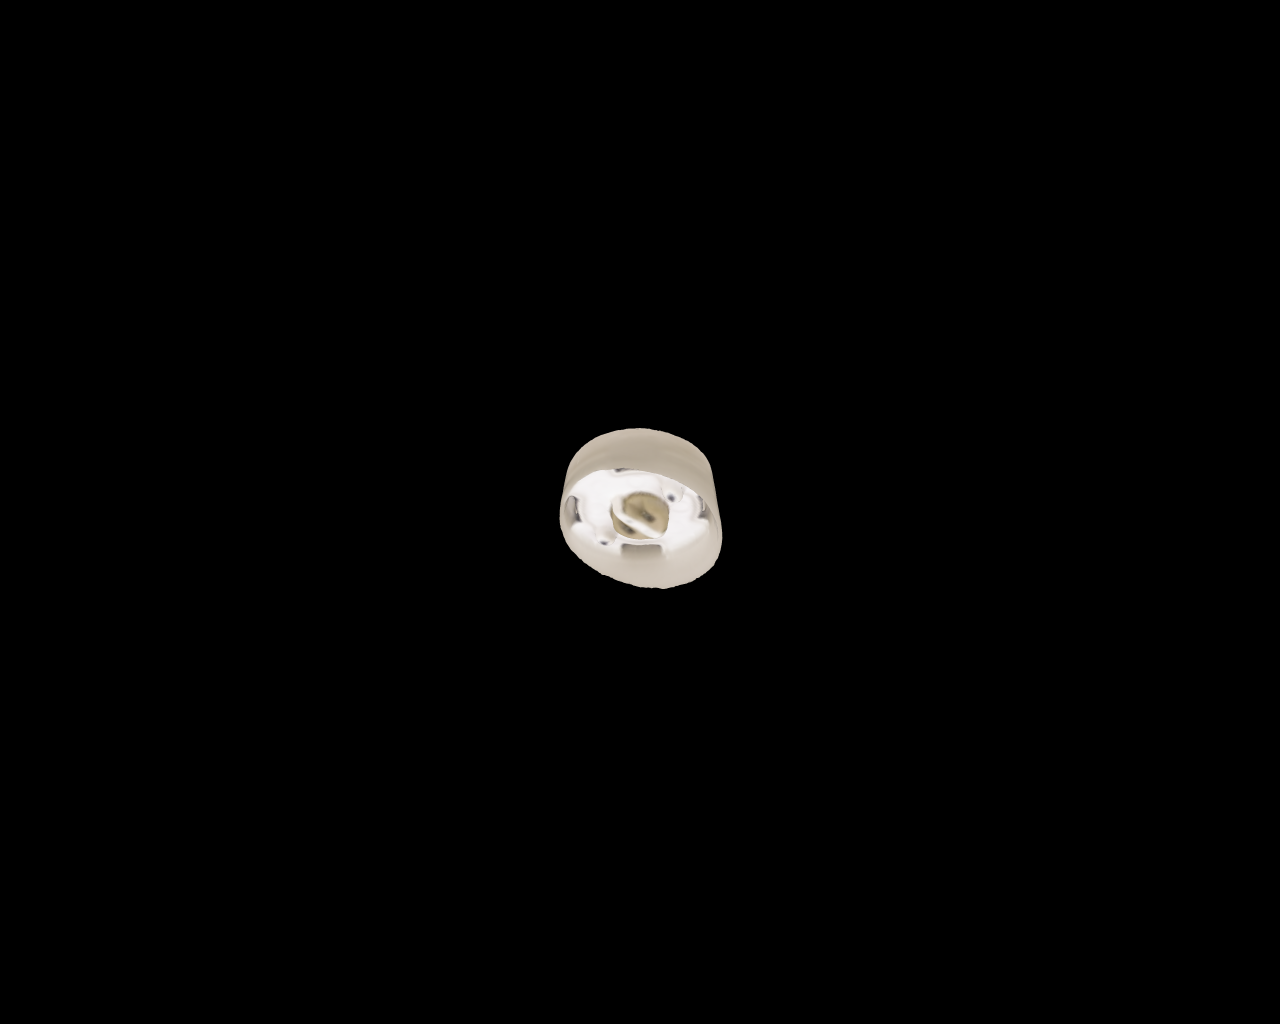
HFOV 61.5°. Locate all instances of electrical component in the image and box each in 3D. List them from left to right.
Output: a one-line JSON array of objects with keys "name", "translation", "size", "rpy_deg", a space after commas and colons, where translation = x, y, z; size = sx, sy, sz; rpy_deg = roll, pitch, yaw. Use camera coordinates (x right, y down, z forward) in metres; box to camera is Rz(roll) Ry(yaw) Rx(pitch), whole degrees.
[{"name": "electrical component", "translation": [0.001, -0.003, 0.650], "size": [0.099, 0.064, 0.099], "rpy_deg": [0, -38, 0]}]
